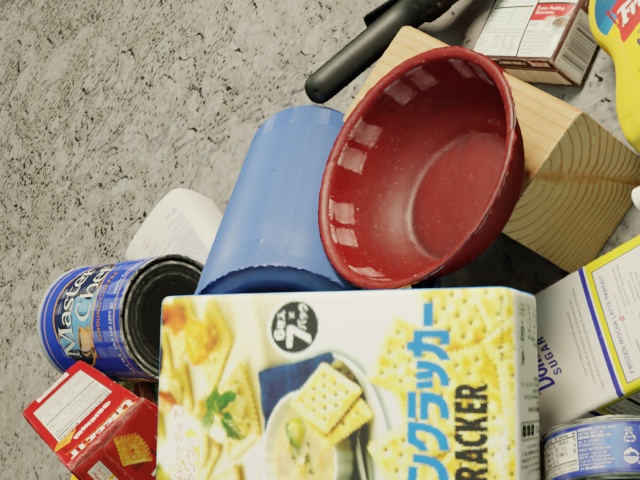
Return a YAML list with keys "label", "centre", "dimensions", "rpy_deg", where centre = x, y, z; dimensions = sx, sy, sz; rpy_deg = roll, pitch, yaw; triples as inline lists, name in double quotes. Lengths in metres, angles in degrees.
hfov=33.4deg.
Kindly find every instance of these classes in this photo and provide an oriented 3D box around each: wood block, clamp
- label: "wood block"
  centre: [0.117, -0.069, 0.756]
  dimensions: [0.090, 0.090, 0.206]
  rpy_deg: [-57, 37, 7]
- label: "clamp"
  centre: [0.086, -0.199, 0.867]
  dimensions: [0.210, 0.036, 0.164]
  rpy_deg: [-34, 14, 29]

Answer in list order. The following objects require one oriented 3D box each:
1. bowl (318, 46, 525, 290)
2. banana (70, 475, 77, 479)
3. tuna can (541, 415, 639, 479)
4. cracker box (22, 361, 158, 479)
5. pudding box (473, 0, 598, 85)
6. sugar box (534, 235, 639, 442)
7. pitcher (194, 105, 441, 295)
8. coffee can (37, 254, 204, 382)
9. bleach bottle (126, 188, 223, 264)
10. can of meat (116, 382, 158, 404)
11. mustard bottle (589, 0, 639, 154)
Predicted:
- label: "bowl"
  centre: [0.072, -0.037, 0.668]
  dimensions: [0.162, 0.055, 0.162]
  rpy_deg: [-27, 51, 39]
- label: "banana"
  centre: [-0.195, 0.274, 0.952]
  dimensions: [0.069, 0.037, 0.198]
  rpy_deg: [-45, 38, -8]
- label: "tuna can"
  centre: [0.166, 0.124, 0.585]
  dimensions: [0.086, 0.086, 0.033]
  rpy_deg: [-22, 54, 40]
- label: "cracker box"
  centre: [-0.121, 0.174, 0.773]
  dimensions: [0.072, 0.164, 0.214]
  rpy_deg: [-46, 17, -16]
- label: "pudding box"
  centre: [0.173, -0.175, 0.801]
  dimensions: [0.090, 0.039, 0.113]
  rpy_deg: [16, 78, 54]
- label: "sugar box"
  centre: [0.196, 0.048, 0.631]
  dimensions: [0.176, 0.048, 0.093]
  rpy_deg: [-36, 45, 34]
- label: "pitcher"
  centre: [-0.005, 0.001, 0.796]
  dimensions: [0.145, 0.149, 0.242]
  rpy_deg: [-49, 19, 33]
- label: "coffee can"
  centre: [-0.158, 0.068, 0.890]
  dimensions: [0.141, 0.102, 0.103]
  rpy_deg: [-8, 62, 49]
- label: "bleach bottle"
  centre: [-0.093, 0.058, 0.945]
  dimensions: [0.103, 0.068, 0.251]
  rpy_deg: [-54, 41, 15]
- label: "can of meat"
  centre: [-0.153, 0.158, 0.955]
  dimensions: [0.084, 0.057, 0.102]
  rpy_deg: [-45, 40, 17]
- label: "mustard bottle"
  centre: [0.229, -0.149, 0.704]
  dimensions: [0.096, 0.058, 0.191]
  rpy_deg: [-32, 46, 32]
